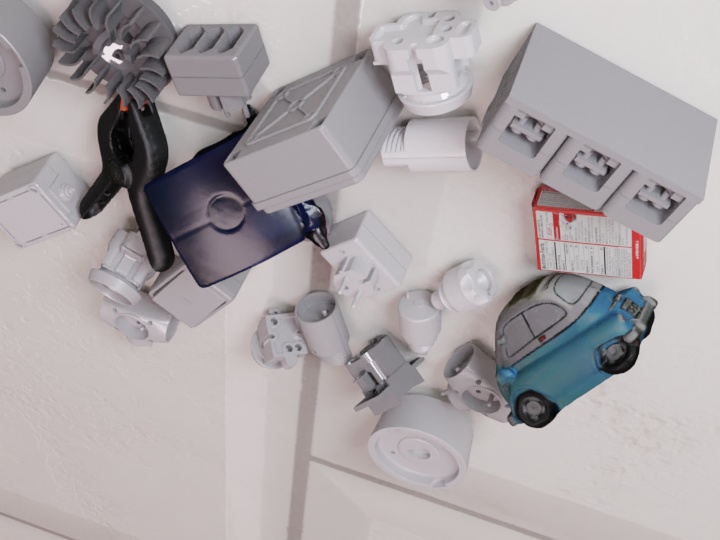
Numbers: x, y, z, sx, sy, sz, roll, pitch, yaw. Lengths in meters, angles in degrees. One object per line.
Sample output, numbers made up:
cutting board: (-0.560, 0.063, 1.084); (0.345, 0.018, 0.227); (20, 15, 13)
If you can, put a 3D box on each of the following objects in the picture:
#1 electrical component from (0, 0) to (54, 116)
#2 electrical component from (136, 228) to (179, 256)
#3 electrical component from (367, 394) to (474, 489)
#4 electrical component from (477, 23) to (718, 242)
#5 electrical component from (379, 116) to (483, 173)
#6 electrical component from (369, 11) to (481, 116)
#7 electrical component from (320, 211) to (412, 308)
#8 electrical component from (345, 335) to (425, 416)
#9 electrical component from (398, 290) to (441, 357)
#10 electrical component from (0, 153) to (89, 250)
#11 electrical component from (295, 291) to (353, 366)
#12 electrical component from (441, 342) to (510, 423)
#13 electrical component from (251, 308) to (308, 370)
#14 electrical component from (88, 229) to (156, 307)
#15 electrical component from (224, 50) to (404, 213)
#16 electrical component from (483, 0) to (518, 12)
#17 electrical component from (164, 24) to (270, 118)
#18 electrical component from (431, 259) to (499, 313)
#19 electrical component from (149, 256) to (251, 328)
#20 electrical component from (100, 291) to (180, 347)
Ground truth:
electrical component: (-0.315, -0.193, 0.919); (0.108, 0.060, 0.108); (14, 140, 12)
electrical component: (-0.188, -0.040, 1.044); (0.046, 0.040, 0.040); (32, 140, -17)
electrical component: (0.068, 0.176, 1.138); (0.108, 0.060, 0.108); (14, 140, 12)
electrical component: (0.168, -0.095, 0.766); (0.150, 0.089, 0.061); (27, 140, -4)
electrical component: (0.052, -0.099, 0.855); (0.081, 0.043, 0.043); (1, 135, 25)
electrical component: (0.052, -0.151, 0.788); (0.078, 0.058, 0.057); (3, 133, 24)
electrical component: (0.000, 0.000, 0.964); (0.047, 0.076, 0.065); (-20, 123, 40)
electrical component: (0.022, 0.103, 1.075); (0.042, 0.081, 0.063); (-32, 93, 45)
electrical component: (0.058, 0.054, 1.024); (0.040, 0.040, 0.078); (11, 139, 16)
electrical component: (-0.311, -0.072, 1.057); (0.096, 0.061, 0.061); (-16, 126, 30)
electrical component: (-0.034, 0.064, 1.079); (0.043, 0.043, 0.081); (4, 137, 23)
electrical component: (0.113, 0.117, 1.064); (0.077, 0.044, 0.079); (39, 139, -18)
electrical component: (-0.085, 0.074, 1.106); (0.048, 0.066, 0.055); (-6, 162, -25)
electrical component: (-0.235, 0.000, 1.077); (0.058, 0.057, 0.078); (31, 161, -6)
electrical component: (-0.035, -0.107, 0.838); (0.109, 0.108, 0.056); (-15, 124, 38)
electrical component: (0.103, -0.197, 0.699); (0.040, 0.078, 0.040); (27, 150, 16)
electrical component: (-0.110, -0.154, 0.871); (0.066, 0.047, 0.076); (5, 137, 22)
electrical component: (0.091, 0.018, 0.967); (0.043, 0.043, 0.062); (41, 139, -19)
electrical component: (-0.156, 0.009, 1.064); (0.062, 0.061, 0.096); (39, 138, -17)
electrical component: (-0.238, 0.057, 1.172); (0.077, 0.044, 0.079); (19, 140, 6)
